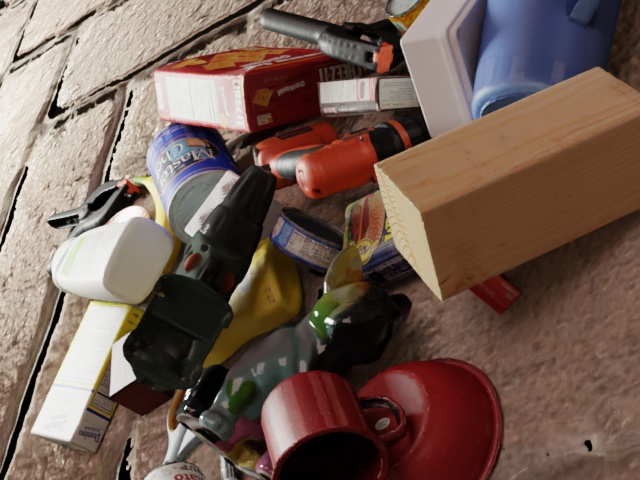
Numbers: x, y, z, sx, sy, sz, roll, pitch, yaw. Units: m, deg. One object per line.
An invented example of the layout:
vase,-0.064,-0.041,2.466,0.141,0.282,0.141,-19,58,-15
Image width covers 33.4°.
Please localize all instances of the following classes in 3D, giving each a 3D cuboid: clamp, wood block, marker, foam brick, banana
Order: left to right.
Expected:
clamp,-0.327,-0.035,1.505,0.171,0.039,0.120,-39,45,10
foam brick,-0.199,0.145,1.195,0.051,0.053,0.078,-34,39,25
banana,-0.200,-0.015,1.345,0.070,0.037,0.198,-29,45,23
marker,-0.087,0.220,1.035,0.020,0.020,0.121,-36,39,22
clamp,0.025,-0.217,1.146,0.210,0.164,0.036,-115,30,-66
wood block,0.161,-0.048,0.852,0.206,0.091,0.090,-24,36,-9

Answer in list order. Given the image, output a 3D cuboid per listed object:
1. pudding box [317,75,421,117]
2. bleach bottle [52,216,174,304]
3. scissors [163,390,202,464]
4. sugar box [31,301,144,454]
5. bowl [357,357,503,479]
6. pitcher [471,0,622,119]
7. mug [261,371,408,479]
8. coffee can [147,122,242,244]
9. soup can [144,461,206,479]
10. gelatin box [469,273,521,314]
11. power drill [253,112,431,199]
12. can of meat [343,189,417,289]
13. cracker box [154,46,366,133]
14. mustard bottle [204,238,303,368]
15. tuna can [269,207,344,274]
pudding box,0.068,-0.151,1.104,0.090,0.113,0.039,3,101,48
bleach bottle,-0.273,0.023,1.325,0.251,0.068,0.102,2,62,58
scissors,-0.138,0.226,1.091,0.096,0.016,0.201,-21,46,37
sugar box,-0.269,0.161,1.268,0.094,0.048,0.176,0,63,46
bowl,0.069,0.160,0.882,0.162,0.055,0.162,-29,42,30
pitcher,0.215,-0.212,0.970,0.145,0.149,0.242,2,63,28
mug,0.011,0.153,0.838,0.117,0.093,0.081,-20,34,-3
coffee can,-0.144,-0.068,1.274,0.103,0.102,0.140,-45,36,11
soup can,-0.126,0.265,0.999,0.068,0.068,0.102,-47,35,7
gelatin box,0.126,0.016,0.925,0.030,0.073,0.089,-47,35,8
power drill,0.029,-0.093,1.098,0.184,0.057,0.188,-20,12,-25
can of meat,0.070,-0.007,1.023,0.084,0.057,0.102,-27,42,35
cracker box,-0.073,-0.181,1.244,0.163,0.072,0.214,-18,19,-32
mustard bottle,-0.107,0.083,1.141,0.192,0.058,0.096,-34,45,24
tuna can,-0.007,0.001,1.073,0.034,0.086,0.086,-63,34,13
